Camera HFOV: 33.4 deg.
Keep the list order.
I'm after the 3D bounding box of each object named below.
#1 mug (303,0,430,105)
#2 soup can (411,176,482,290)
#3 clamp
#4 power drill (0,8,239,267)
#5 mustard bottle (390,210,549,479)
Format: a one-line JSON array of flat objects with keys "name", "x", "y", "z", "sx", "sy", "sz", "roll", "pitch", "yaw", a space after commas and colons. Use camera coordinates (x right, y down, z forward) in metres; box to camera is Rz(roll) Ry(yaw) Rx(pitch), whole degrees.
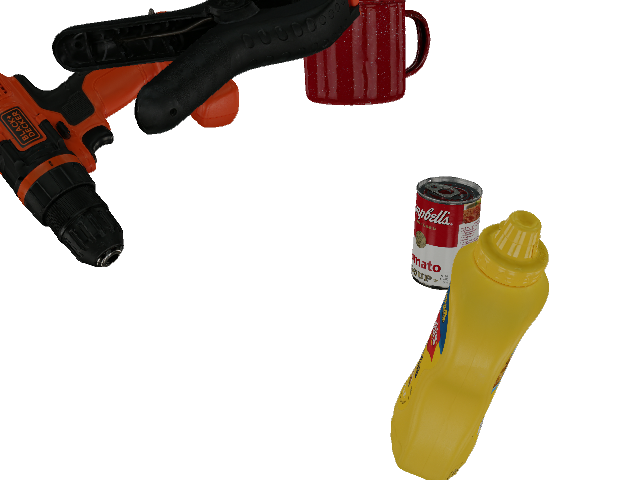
[{"name": "mug", "x": 0.038, "y": -0.156, "z": 0.864, "sx": 0.117, "sy": 0.081, "sz": 0.093, "roll": -11, "pitch": 18, "yaw": -29}, {"name": "soup can", "x": 0.131, "y": -0.008, "z": 1.117, "sx": 0.068, "sy": 0.102, "sz": 0.068, "roll": 1, "pitch": 26, "yaw": -1}, {"name": "clamp", "x": -0.047, "y": -0.105, "z": 0.564, "sx": 0.171, "sy": 0.039, "sz": 0.120, "roll": -21, "pitch": 42, "yaw": -15}, {"name": "power drill", "x": -0.156, "y": -0.086, "z": 0.818, "sx": 0.187, "sy": 0.184, "sz": 0.057, "roll": -33, "pitch": -16, "yaw": -28}, {"name": "mustard bottle", "x": 0.094, "y": 0.057, "z": 0.650, "sx": 0.058, "sy": 0.192, "sz": 0.096, "roll": 22, "pitch": 42, "yaw": 6}]
